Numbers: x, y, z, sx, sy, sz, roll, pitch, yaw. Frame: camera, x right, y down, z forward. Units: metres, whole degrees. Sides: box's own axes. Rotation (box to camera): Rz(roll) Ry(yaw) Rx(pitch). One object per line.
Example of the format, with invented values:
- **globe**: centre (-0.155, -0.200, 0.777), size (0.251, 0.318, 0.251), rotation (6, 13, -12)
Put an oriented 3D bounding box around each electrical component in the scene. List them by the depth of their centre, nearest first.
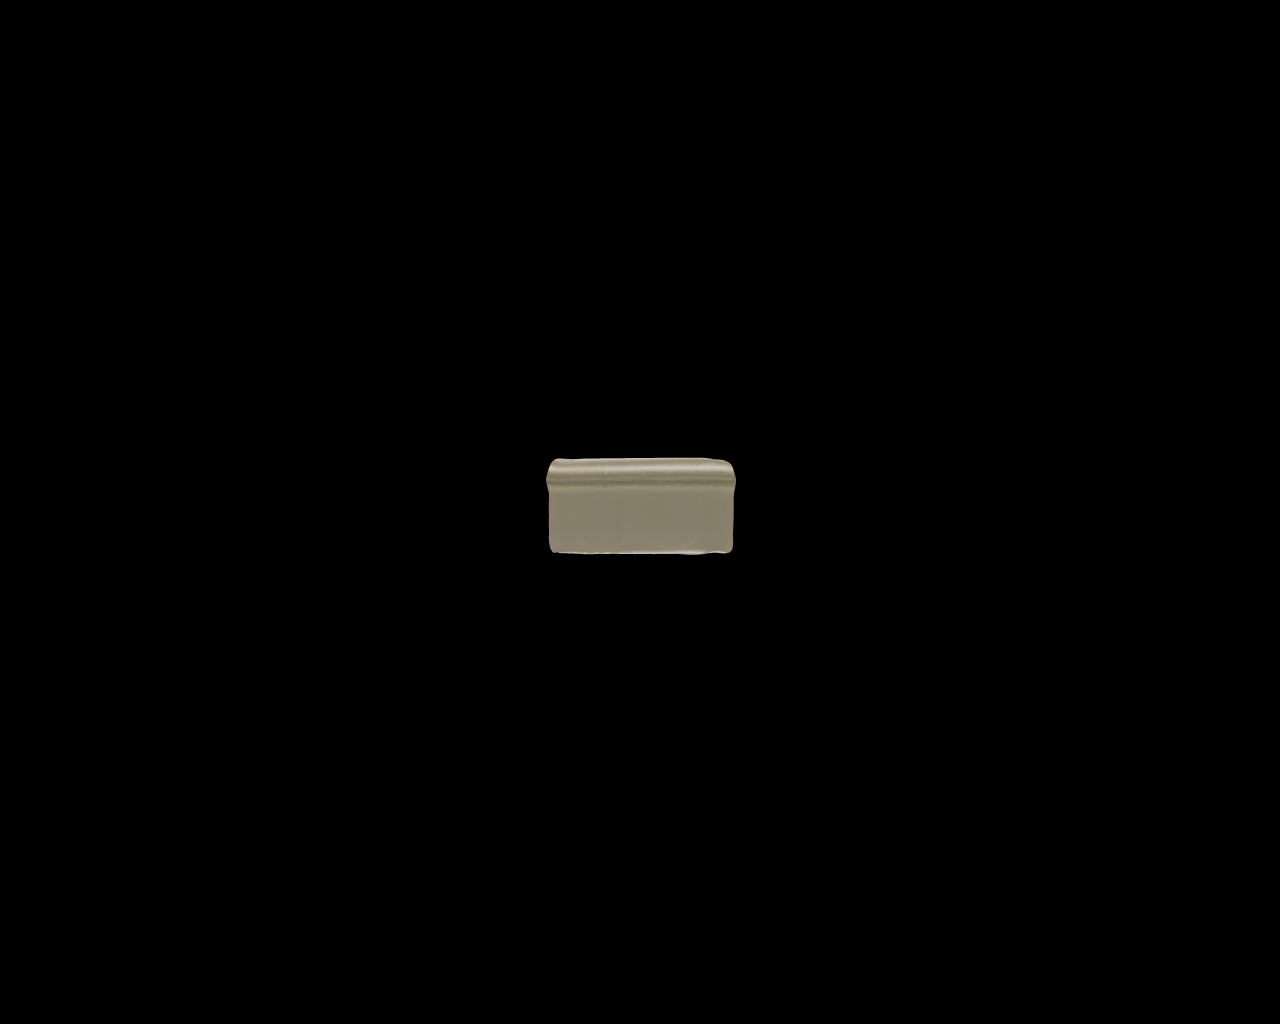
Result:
- **electrical component**: centre (0.001, -0.003, 0.650), size (0.109, 0.056, 0.109), rotation (0, 0, 0)
